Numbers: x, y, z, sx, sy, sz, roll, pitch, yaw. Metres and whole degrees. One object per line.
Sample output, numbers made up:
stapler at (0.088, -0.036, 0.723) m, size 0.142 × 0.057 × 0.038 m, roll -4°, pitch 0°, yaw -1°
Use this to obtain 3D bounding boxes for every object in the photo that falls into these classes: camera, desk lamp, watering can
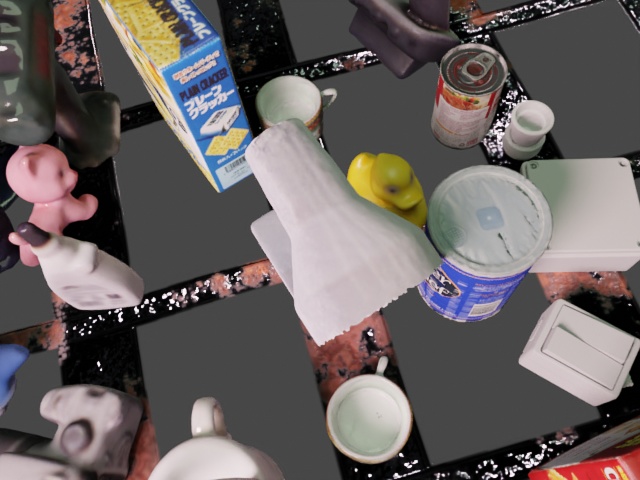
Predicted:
camera at (-0.250, 0.194, 0.507) m, size 0.136 × 0.101 × 0.143 m, roll 9°, pitch 67°, yaw 8°
desk lamp at (0.005, 0.002, 0.510) m, size 0.118 × 0.214 × 0.203 m, roll -32°, pitch 68°, yaw -9°
watering can at (-0.081, 0.210, 0.436) m, size 0.101 × 0.194 × 0.172 m, roll -30°, pitch 67°, yaw -9°

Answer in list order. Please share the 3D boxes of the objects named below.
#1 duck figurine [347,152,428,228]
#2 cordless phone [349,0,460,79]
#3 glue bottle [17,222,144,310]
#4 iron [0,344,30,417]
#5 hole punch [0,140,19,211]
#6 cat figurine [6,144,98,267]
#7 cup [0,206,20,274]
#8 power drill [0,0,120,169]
duck figurine at (0.071, -0.060, 0.602) m, size 0.077 × 0.086 × 0.104 m, roll -35°, pitch 68°, yaw -11°
cordless phone at (0.095, -0.292, 0.647) m, size 0.094 × 0.185 × 0.147 m, roll -40°, pitch 69°, yaw -13°
glue bottle at (-0.231, 0.024, 0.540) m, size 0.078 × 0.173 × 0.037 m, roll -4°, pitch 66°, yaw 3°
iron at (-0.407, 0.160, 0.511) m, size 0.118 × 0.141 × 0.258 m, roll 38°, pitch 74°, yaw 18°
hole punch at (-0.390, -0.099, 0.651) m, size 0.101 × 0.091 × 0.109 m, roll 23°, pitch 70°, yaw 14°
cat figurine at (-0.295, -0.045, 0.605) m, size 0.067 × 0.118 × 0.128 m, roll 4°, pitch 67°, yaw 6°
cup at (-0.360, 0.011, 0.598) m, size 0.091 × 0.095 × 0.117 m, roll -5°, pitch 66°, yaw 2°
power drill at (-0.291, -0.183, 0.616) m, size 0.075 × 0.208 × 0.229 m, roll -10°, pitch 66°, yaw 0°
